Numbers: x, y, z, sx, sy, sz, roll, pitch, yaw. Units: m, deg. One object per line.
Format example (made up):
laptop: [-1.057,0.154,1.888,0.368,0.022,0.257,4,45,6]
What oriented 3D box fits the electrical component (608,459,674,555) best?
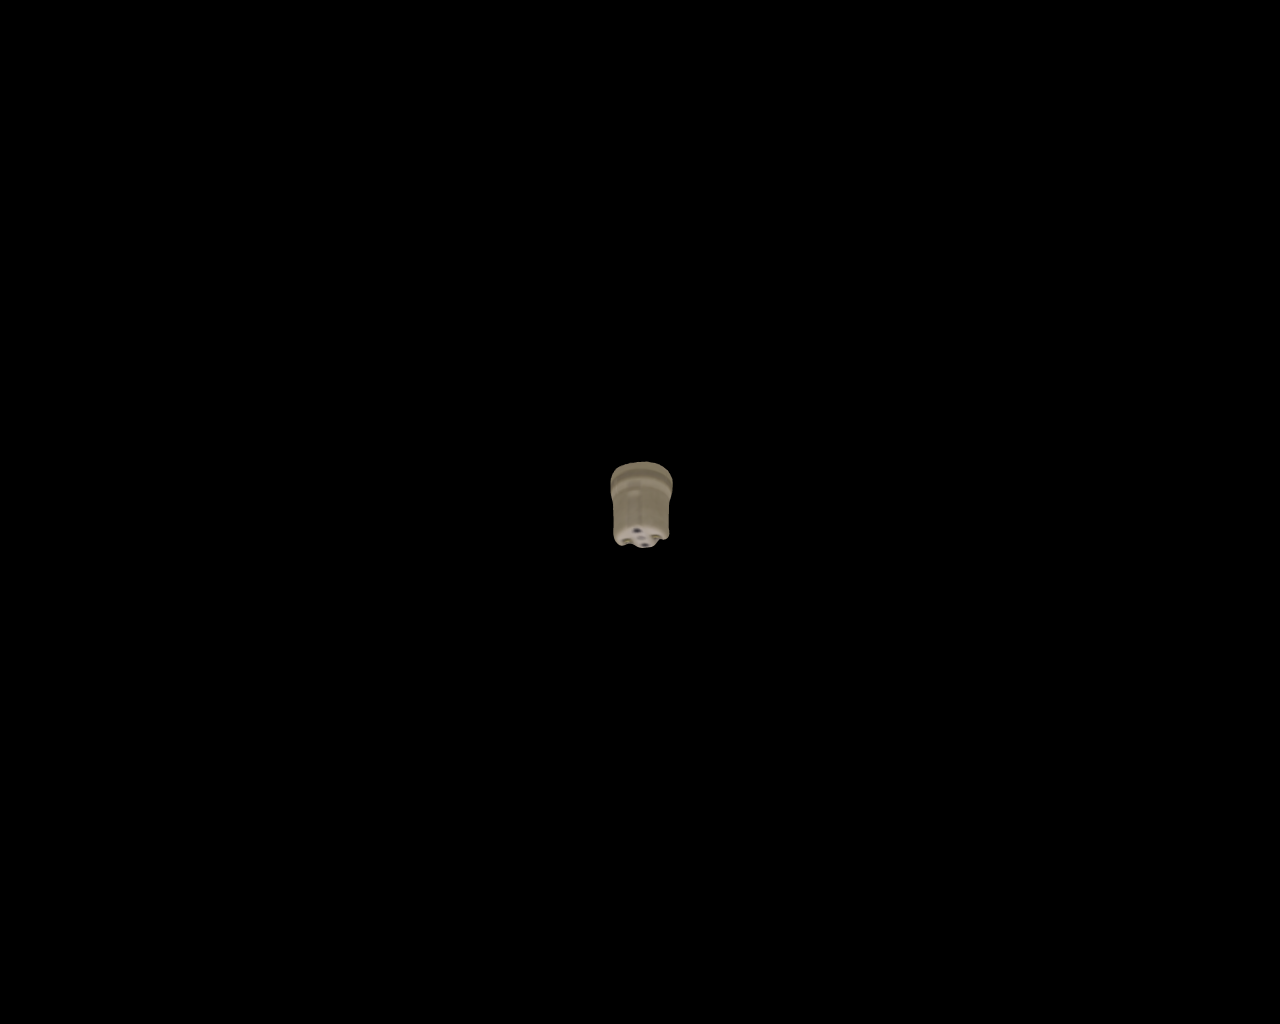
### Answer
electrical component: [0.001,-0.003,0.650,0.040,0.046,0.040,0,-35,0]
